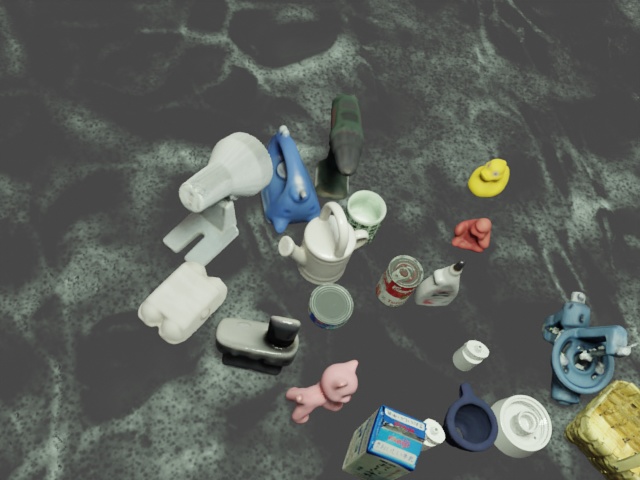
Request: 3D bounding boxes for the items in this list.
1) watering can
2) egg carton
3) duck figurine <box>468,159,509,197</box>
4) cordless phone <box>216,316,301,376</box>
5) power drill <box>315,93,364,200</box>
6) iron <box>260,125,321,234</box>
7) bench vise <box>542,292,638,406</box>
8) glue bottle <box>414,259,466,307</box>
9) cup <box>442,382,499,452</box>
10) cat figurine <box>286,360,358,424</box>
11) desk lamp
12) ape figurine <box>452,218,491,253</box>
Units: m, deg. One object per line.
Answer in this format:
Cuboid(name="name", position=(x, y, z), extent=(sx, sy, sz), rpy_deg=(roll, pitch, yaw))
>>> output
Cuboid(name="watering can", position=(0.011, 0.006, 1.081), extent=(0.173, 0.194, 0.100), rpy_deg=(-33, 72, -25))
Cuboid(name="egg carton", position=(-0.246, 0.113, 1.041), extent=(0.107, 0.069, 0.150), rpy_deg=(35, 60, 9))
Cuboid(name="duck figurine", position=(0.398, -0.152, 1.312), extent=(0.105, 0.086, 0.077), rpy_deg=(-25, 68, -23))
Cuboid(name="cordless phone", position=(-0.103, 0.156, 0.979), extent=(0.147, 0.185, 0.094), rpy_deg=(9, 60, -6))
Cuboid(name="power drill", position=(0.043, -0.177, 1.182), extent=(0.075, 0.208, 0.229), rpy_deg=(6, 60, -8))
Cuboid(name="iron", position=(-0.066, -0.148, 1.183), extent=(0.119, 0.141, 0.258), rpy_deg=(-8, 63, -15))
Cuboid(name="bench vise", position=(0.486, 0.183, 1.064), extent=(0.121, 0.219, 0.207), rpy_deg=(-2, 61, -12))
Cuboid(name="glue bottle", position=(0.240, 0.080, 1.099), extent=(0.078, 0.173, 0.037), rpy_deg=(-1, 61, -11))
Cuboid(name="cup", position=(0.251, 0.319, 1.012), extent=(0.092, 0.095, 0.117), rpy_deg=(2, 61, -10))
Cuboid(name="cat figurine", position=(0.011, 0.257, 0.985), extent=(0.128, 0.117, 0.067), rpy_deg=(-16, 65, -19))
Cuboid(name="desk lamp", position=(-0.192, -0.076, 1.075), extent=(0.118, 0.213, 0.203), rpy_deg=(36, 61, 10))
Cuboid(name="ape figurine", position=(0.333, -0.017, 1.219), extent=(0.076, 0.092, 0.077), rpy_deg=(-28, 70, -24))
